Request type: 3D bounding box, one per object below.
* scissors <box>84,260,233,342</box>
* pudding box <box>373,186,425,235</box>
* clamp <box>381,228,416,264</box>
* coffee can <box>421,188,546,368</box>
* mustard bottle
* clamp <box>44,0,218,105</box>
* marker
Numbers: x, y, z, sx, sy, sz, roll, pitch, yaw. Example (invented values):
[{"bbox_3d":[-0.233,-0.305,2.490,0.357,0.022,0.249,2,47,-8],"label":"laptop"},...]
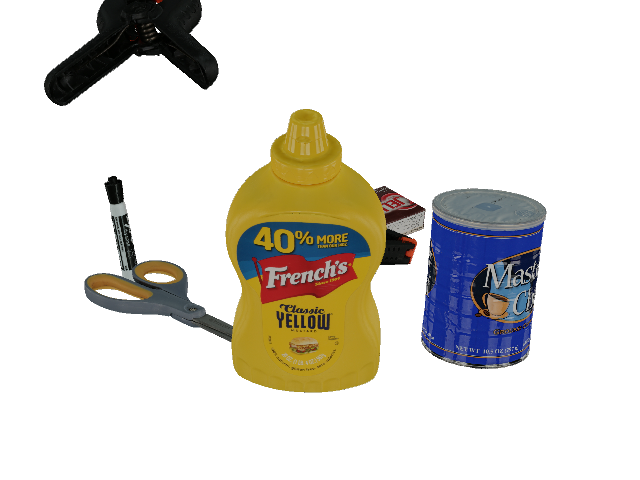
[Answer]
[{"bbox_3d":[-0.102,0.053,0.889,0.202,0.016,0.096,13,26,22],"label":"scissors"},{"bbox_3d":[0.079,-0.033,1.521,0.113,0.039,0.090,-22,36,-32],"label":"pudding box"},{"bbox_3d":[0.008,-0.005,1.207,0.210,0.036,0.164,15,20,-7],"label":"clamp"},{"bbox_3d":[0.150,0.033,0.989,0.103,0.140,0.103,2,20,-1],"label":"coffee can"},{"bbox_3d":[-0.008,0.007,0.649,0.096,0.192,0.058,3,37,3],"label":"mustard bottle"},{"bbox_3d":[-0.119,-0.152,0.779,0.120,0.039,0.171,4,42,9],"label":"clamp"},{"bbox_3d":[-0.216,-0.012,1.161,0.020,0.121,0.020,-6,22,2],"label":"marker"}]
